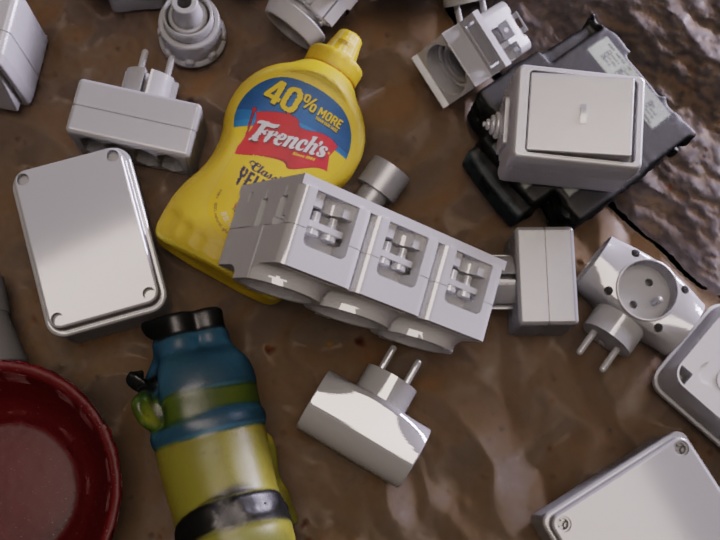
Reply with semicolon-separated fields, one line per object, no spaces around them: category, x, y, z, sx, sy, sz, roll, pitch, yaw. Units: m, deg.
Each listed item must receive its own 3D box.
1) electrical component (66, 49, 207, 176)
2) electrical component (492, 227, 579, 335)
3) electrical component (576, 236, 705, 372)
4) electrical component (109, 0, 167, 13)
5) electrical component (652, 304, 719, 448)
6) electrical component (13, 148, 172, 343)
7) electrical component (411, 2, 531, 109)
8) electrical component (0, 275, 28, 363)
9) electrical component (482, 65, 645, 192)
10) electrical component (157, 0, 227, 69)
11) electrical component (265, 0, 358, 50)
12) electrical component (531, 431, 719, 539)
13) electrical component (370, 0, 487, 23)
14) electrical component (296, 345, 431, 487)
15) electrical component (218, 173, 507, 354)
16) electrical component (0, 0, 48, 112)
electrical component;-0.146;-0.114;0.732;0.083;0.047;0.075;12;78;0
electrical component;0.102;0.008;0.720;0.077;0.047;0.065;-1;78;-1
electrical component;0.176;0.031;0.720;0.077;0.044;0.079;37;79;5
electrical component;-0.162;-0.248;0.750;0.079;0.063;0.121;-6;79;-4
electrical component;0.260;0.082;0.707;0.113;0.057;0.078;42;80;6
electrical component;-0.175;-0.016;0.705;0.078;0.057;0.113;-16;80;-6
electrical component;0.078;-0.148;0.735;0.064;0.081;0.042;-34;95;-27
electrical component;-0.245;0.035;0.701;0.044;0.044;0.065;-15;75;-6
electrical component;0.126;-0.090;0.676;0.096;0.061;0.061;6;78;-1
electrical component;-0.117;-0.170;0.737;0.048;0.062;0.048;1;78;-3
electrical component;-0.033;-0.188;0.750;0.048;0.066;0.055;40;87;-30
electrical component;0.184;0.176;0.685;0.109;0.056;0.108;-30;82;-8
electrical component;0.074;-0.207;0.761;0.138;0.052;0.073;-15;104;-6
electrical component;0.011;0.088;0.700;0.077;0.044;0.079;30;78;3
electrical component;0.000;0.000;0.665;0.150;0.089;0.061;22;78;-28
electrical component;-0.252;-0.150;0.709;0.062;0.096;0.061;11;78;-1
